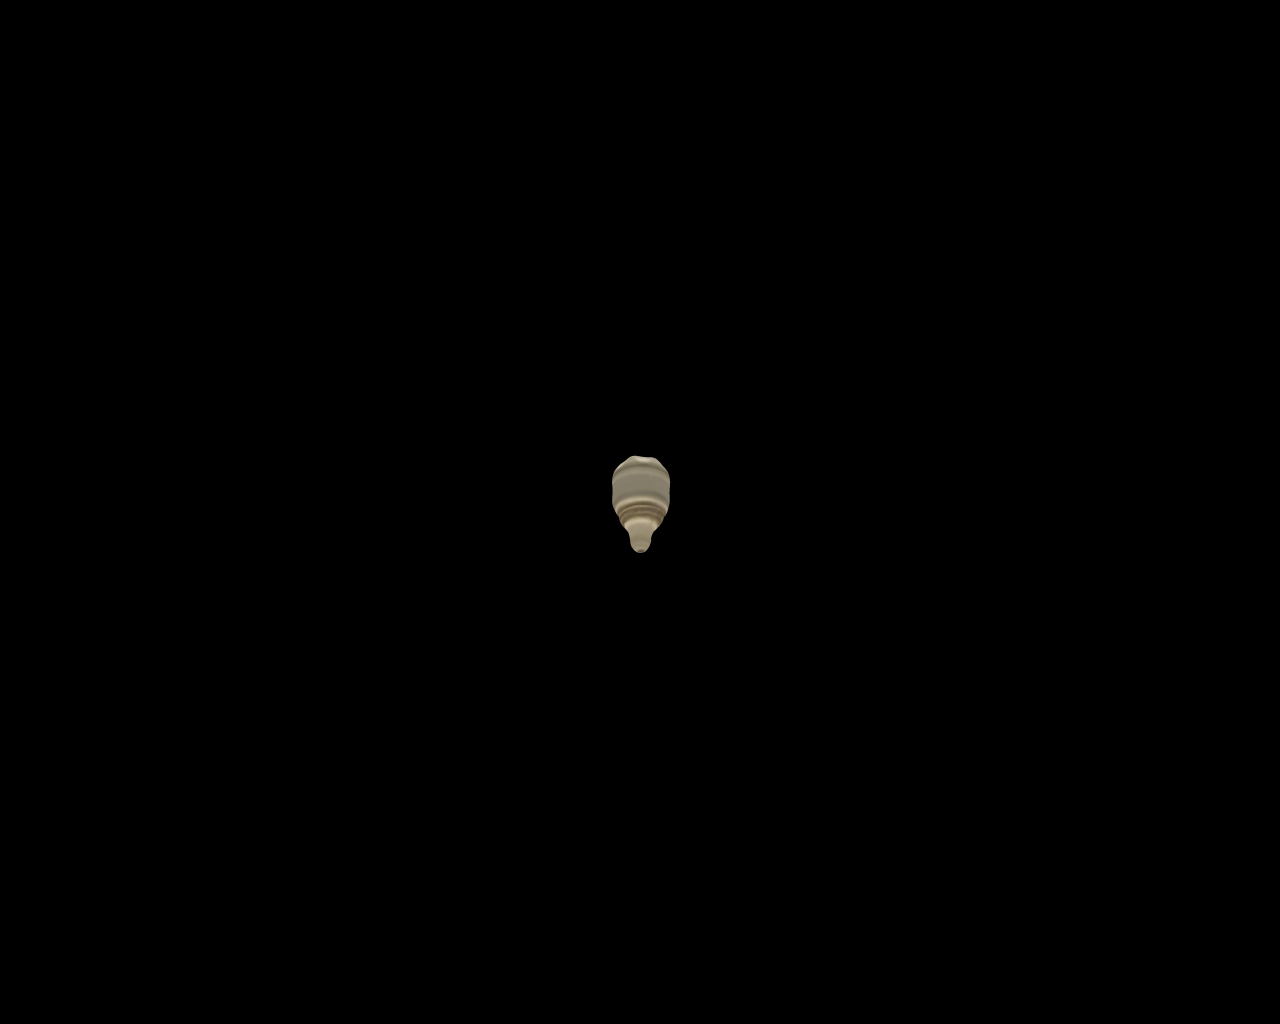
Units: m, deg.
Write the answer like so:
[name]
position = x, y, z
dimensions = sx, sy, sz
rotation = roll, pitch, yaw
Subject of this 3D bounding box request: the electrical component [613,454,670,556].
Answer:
[electrical component]
position = 0.001, -0.003, 0.650
dimensions = 0.035, 0.061, 0.035
rotation = 0, -31, 0
